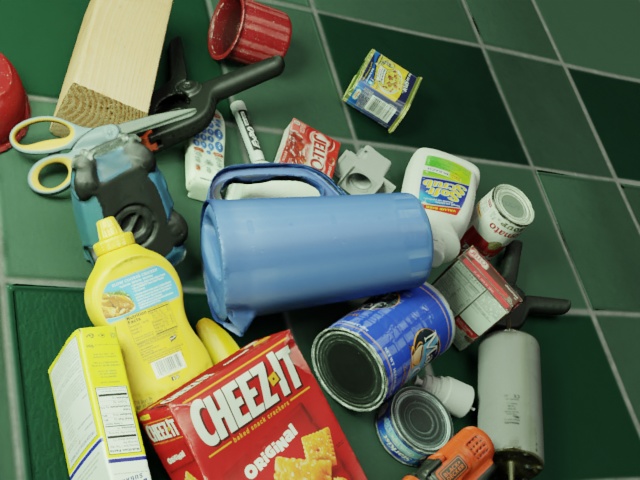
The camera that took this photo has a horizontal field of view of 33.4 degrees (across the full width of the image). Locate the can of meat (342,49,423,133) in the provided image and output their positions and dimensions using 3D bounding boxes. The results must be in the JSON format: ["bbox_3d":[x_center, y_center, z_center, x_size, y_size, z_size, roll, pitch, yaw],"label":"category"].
[{"bbox_3d":[0.087,-0.211,1.500,0.084,0.058,0.102,32,44,-6],"label":"can of meat"}]

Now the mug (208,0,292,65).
[{"bbox_3d":[-0.096,-0.277,1.416,0.081,0.093,0.117,12,15,-33],"label":"mug"}]

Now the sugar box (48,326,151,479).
[{"bbox_3d":[-0.201,0.177,0.976,0.048,0.093,0.176,-2,59,-35],"label":"sugar box"}]

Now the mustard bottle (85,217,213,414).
[{"bbox_3d":[-0.179,0.069,1.055,0.096,0.058,0.191,-21,91,-27],"label":"mustard bottle"}]

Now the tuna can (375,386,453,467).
[{"bbox_3d":[0.107,0.209,1.200,0.086,0.034,0.086,18,49,-22],"label":"tuna can"}]

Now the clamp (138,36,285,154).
[{"bbox_3d":[-0.146,-0.175,1.288,0.165,0.036,0.209,9,47,20],"label":"clamp"}]

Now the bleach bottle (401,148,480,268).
[{"bbox_3d":[0.150,-0.033,1.339,0.102,0.068,0.250,21,28,-4],"label":"bleach bottle"}]

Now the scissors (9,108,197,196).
[{"bbox_3d":[-0.234,-0.096,1.157,0.201,0.016,0.096,0,83,-4],"label":"scissors"}]

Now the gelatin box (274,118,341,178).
[{"bbox_3d":[-0.016,-0.106,1.366,0.073,0.030,0.089,28,46,-13],"label":"gelatin box"}]

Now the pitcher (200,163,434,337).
[{"bbox_3d":[-0.008,0.001,1.162,0.242,0.149,0.145,-6,26,-16],"label":"pitcher"}]

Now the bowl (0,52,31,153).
[{"bbox_3d":[-0.385,-0.169,1.151,0.162,0.055,0.162,17,49,-21],"label":"bowl"}]

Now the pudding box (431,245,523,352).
[{"bbox_3d":[0.179,0.073,1.297,0.090,0.114,0.039,50,48,9],"label":"pudding box"}]

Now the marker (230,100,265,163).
[{"bbox_3d":[-0.087,-0.123,1.340,0.020,0.020,0.121,-2,58,-35],"label":"marker"}]

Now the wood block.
[{"bbox_3d":[-0.242,-0.208,1.253,0.090,0.090,0.206,21,47,-20],"label":"wood block"}]

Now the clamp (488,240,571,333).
[{"bbox_3d":[0.258,0.081,1.398,0.120,0.039,0.171,42,50,9],"label":"clamp"}]

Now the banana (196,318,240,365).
[{"bbox_3d":[-0.093,0.168,1.094,0.069,0.037,0.198,16,49,-25],"label":"banana"}]

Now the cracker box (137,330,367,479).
[{"bbox_3d":[-0.050,0.217,1.019,0.163,0.072,0.214,-30,94,-41],"label":"cracker box"}]

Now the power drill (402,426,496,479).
[{"bbox_3d":[0.157,0.315,1.119,0.184,0.057,0.187,-36,85,-27],"label":"power drill"}]

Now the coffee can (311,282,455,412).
[{"bbox_3d":[0.073,0.115,1.201,0.103,0.103,0.140,50,45,9],"label":"coffee can"}]

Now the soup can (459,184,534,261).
[{"bbox_3d":[0.227,-0.019,1.409,0.068,0.102,0.068,18,49,-22],"label":"soup can"}]
